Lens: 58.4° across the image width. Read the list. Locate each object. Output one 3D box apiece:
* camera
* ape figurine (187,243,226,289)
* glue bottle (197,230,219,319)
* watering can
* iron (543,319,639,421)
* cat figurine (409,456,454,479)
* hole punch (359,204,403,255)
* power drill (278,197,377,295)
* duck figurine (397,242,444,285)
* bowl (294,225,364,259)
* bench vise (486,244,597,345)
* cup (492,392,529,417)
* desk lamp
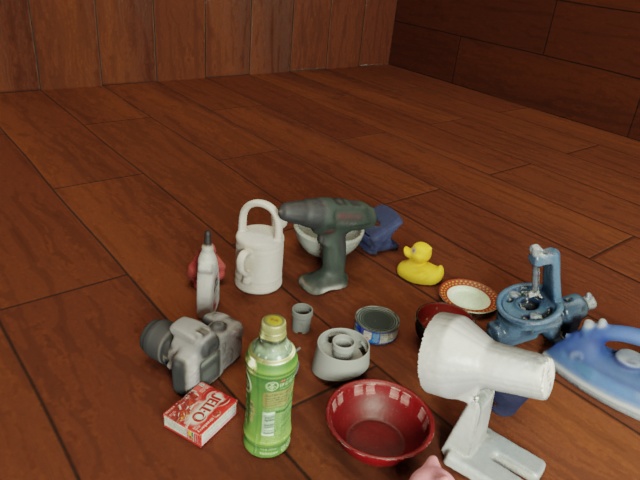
[{"bbox_3d":[-0.220,0.167,0.956,0.136,0.101,0.143,19,31,24],"label":"camera"},{"bbox_3d":[-0.234,0.047,1.185,0.078,0.092,0.076,3,28,-4],"label":"ape figurine"},{"bbox_3d":[-0.212,0.060,1.080,0.037,0.173,0.078,4,28,-3],"label":"glue bottle"},{"bbox_3d":[-0.123,0.002,1.183,0.101,0.194,0.173,5,28,-2],"label":"watering can"},{"bbox_3d":[0.526,0.205,0.987,0.257,0.141,0.119,23,33,29],"label":"iron"},{"bbox_3d":[0.126,0.332,0.697,0.067,0.118,0.128,22,32,28],"label":"cat figurine"},{"bbox_3d":[0.138,-0.028,1.399,0.101,0.091,0.108,-10,32,-27],"label":"hole punch"},{"bbox_3d":[0.011,0.004,1.189,0.230,0.208,0.075,-13,33,-31],"label":"power drill"},{"bbox_3d":[0.229,0.047,1.282,0.104,0.086,0.078,16,30,18],"label":"duck figurine"},{"bbox_3d":[0.018,-0.002,1.345,0.167,0.075,0.167,5,28,-2],"label":"bowl"},{"bbox_3d":[0.424,0.098,1.083,0.208,0.220,0.121,-12,33,-29],"label":"bench vise"},{"bbox_3d":[0.291,0.236,0.932,0.117,0.095,0.092,11,29,10],"label":"cup"},{"bbox_3d":[0.235,0.226,0.814,0.202,0.214,0.118,24,33,30],"label":"desk lamp"}]
